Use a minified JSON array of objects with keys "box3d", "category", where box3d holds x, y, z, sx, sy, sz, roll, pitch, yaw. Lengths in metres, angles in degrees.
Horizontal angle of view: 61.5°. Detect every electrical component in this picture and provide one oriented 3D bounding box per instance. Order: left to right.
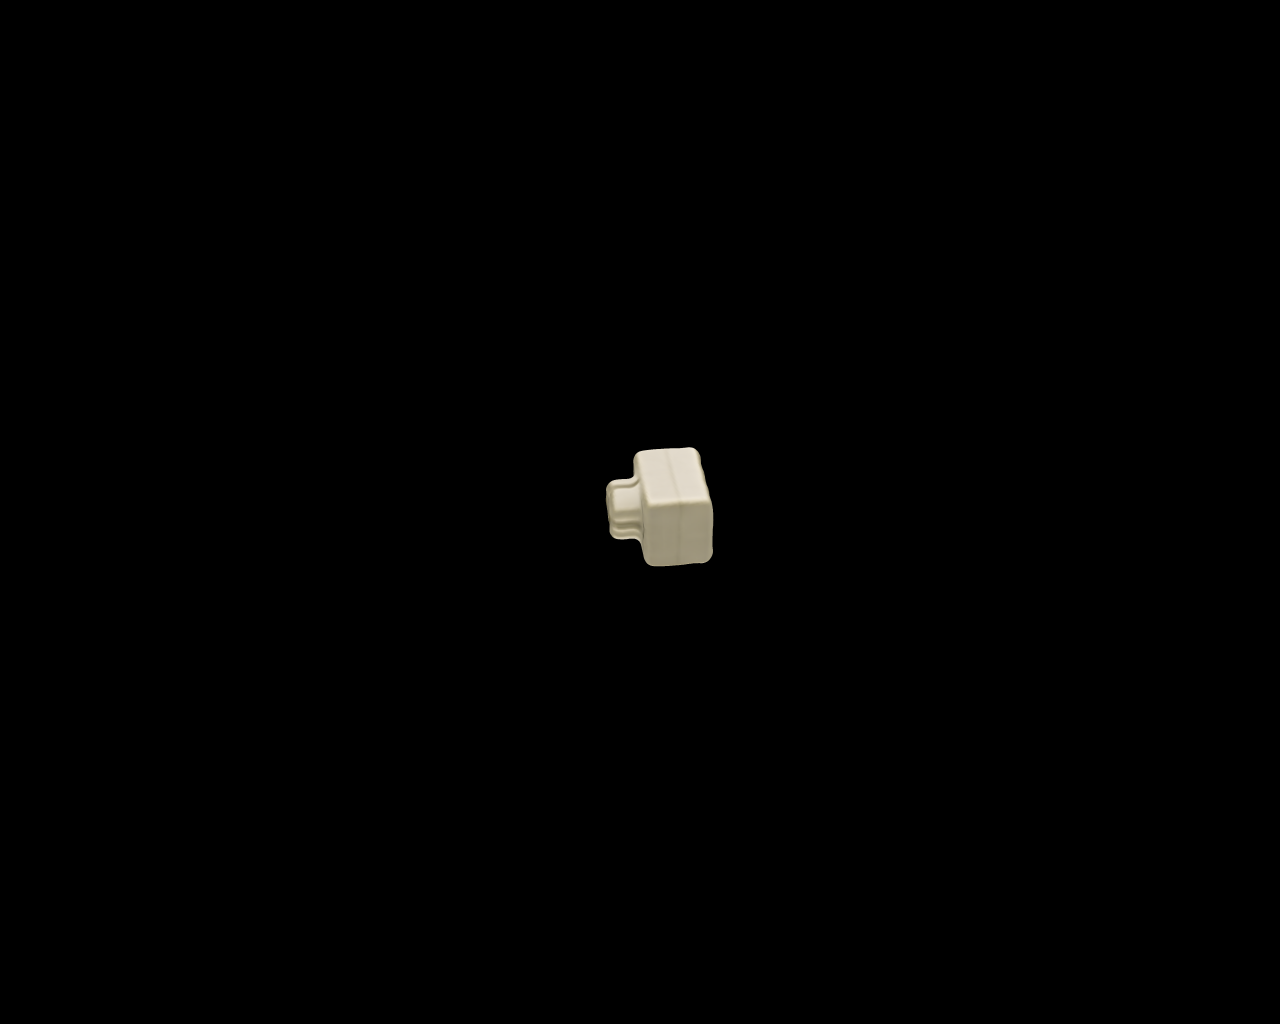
[{"box3d":[0.001,-0.003,0.650,0.077,0.047,0.066,-3,34,-5],"category":"electrical component"}]
